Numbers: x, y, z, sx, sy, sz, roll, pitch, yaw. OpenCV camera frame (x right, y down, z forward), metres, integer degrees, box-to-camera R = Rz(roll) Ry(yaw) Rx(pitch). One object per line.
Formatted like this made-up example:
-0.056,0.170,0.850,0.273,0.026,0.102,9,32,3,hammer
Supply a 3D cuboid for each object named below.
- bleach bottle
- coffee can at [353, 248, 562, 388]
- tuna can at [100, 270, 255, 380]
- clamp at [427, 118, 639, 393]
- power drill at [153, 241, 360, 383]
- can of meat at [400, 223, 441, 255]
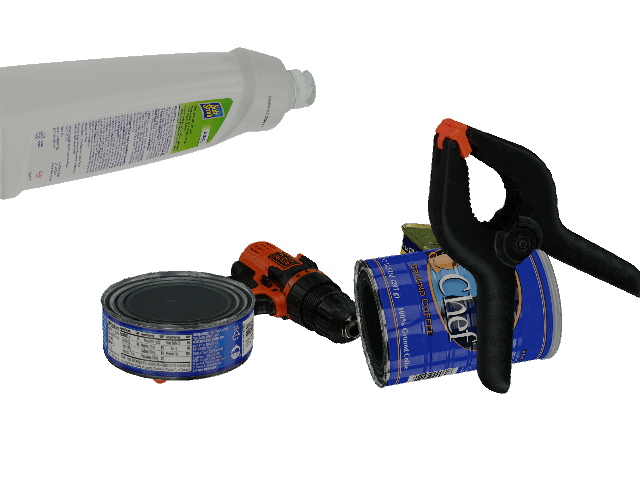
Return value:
-0.125,-0.097,0.812,0.250,0.068,0.103,-10,-28,-23,bleach bottle
0.106,0.055,0.846,0.140,0.103,0.103,-9,1,-8,coffee can
-0.080,0.047,0.601,0.086,0.034,0.086,2,18,-1,tuna can
0.110,0.009,0.644,0.120,0.171,0.039,-44,17,-8,clamp
-0.076,0.066,0.952,0.187,0.057,0.185,-16,25,-27,power drill
0.112,0.037,1.062,0.057,0.084,0.102,4,15,-16,can of meat
